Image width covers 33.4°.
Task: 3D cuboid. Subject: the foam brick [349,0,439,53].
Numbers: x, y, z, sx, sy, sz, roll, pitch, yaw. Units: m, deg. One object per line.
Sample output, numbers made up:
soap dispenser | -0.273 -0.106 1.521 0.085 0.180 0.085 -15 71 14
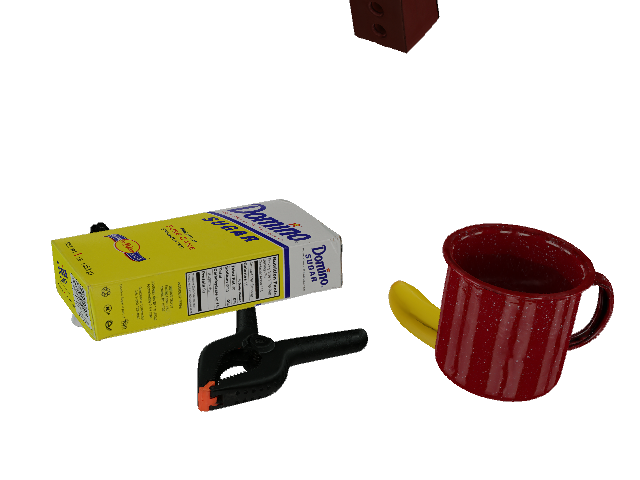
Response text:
foam brick | 0.057 -0.196 0.836 0.053 0.051 0.078 24 -30 27

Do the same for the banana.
banana | 0.123 0.084 1.028 0.069 0.037 0.198 1 18 -45

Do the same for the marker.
marker | -0.223 0.033 1.038 0.020 0.121 0.020 14 33 -9

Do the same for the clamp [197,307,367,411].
clamp | -0.054 0.120 1.124 0.165 0.036 0.209 14 29 19

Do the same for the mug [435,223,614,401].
mug | 0.128 0.045 0.670 0.117 0.081 0.093 -2 29 -16

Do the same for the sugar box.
sugar box | -0.083 0.015 0.722 0.176 0.048 0.093 -14 26 -24
